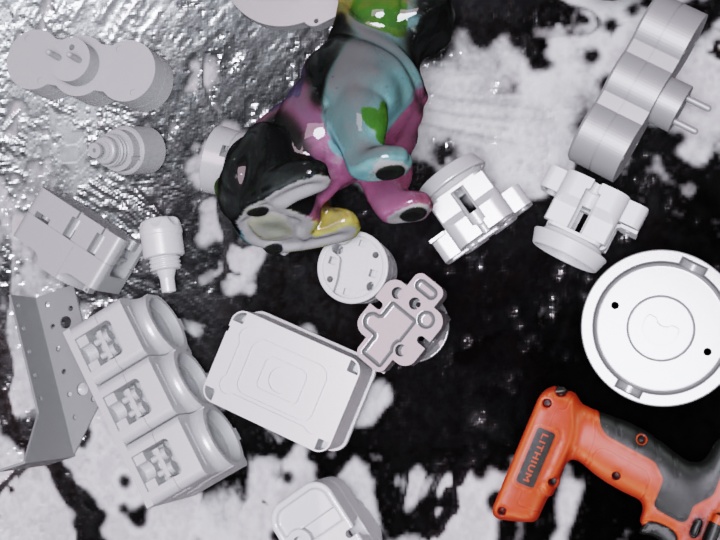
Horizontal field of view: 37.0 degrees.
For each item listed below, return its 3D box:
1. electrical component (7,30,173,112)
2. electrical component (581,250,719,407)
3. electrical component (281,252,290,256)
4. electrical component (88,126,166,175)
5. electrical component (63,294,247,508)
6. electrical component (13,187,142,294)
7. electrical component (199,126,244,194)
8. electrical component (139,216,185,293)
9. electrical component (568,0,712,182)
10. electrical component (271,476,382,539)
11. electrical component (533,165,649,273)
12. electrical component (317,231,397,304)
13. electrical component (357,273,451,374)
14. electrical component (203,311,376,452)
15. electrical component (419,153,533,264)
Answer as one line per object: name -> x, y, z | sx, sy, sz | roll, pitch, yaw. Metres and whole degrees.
electrical component -> -0.233, -0.170, 0.894 | 0.138, 0.074, 0.052 | 9, 87, 15
electrical component -> 0.214, 0.042, 0.766 | 0.108, 0.060, 0.108 | -1, 84, 14
electrical component -> -0.057, -0.046, 0.853 | 0.043, 0.043, 0.062 | 39, 93, 15
electrical component -> -0.193, -0.098, 0.878 | 0.040, 0.078, 0.040 | 3, 97, 24
electrical component -> -0.154, 0.099, 0.839 | 0.062, 0.089, 0.150 | -31, 78, 10
electrical component -> -0.234, -0.020, 0.892 | 0.089, 0.050, 0.055 | 32, 92, 15
electrical component -> -0.096, -0.084, 0.862 | 0.047, 0.055, 0.055 | 14, 88, 11
electrical component -> -0.161, -0.012, 0.881 | 0.035, 0.035, 0.061 | -10, 85, 13
electrical component -> 0.218, -0.125, 0.786 | 0.074, 0.052, 0.138 | 30, 92, 15
electrical component -> -0.017, 0.206, 0.810 | 0.054, 0.059, 0.095 | -36, 77, 8
electrical component -> 0.163, -0.034, 0.789 | 0.078, 0.058, 0.057 | 27, 89, 15
electrical component -> 0.000, 0.000, 0.832 | 0.055, 0.047, 0.055 | -1, 84, 14
electrical component -> 0.036, 0.041, 0.814 | 0.058, 0.057, 0.078 | 39, 95, 15
electrical component -> -0.053, 0.085, 0.832 | 0.113, 0.057, 0.078 | 23, 90, 15
electrical component -> 0.081, -0.050, 0.812 | 0.078, 0.058, 0.057 | -36, 80, 8
